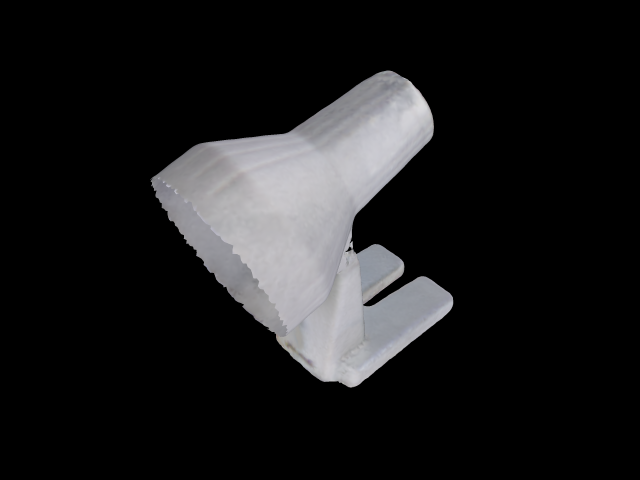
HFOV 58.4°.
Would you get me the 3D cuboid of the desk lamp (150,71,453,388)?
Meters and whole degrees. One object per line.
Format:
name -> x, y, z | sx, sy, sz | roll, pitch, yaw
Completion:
desk lamp -> 0.004, 0.001, 0.400 | 0.204, 0.214, 0.117 | -31, 50, -30
